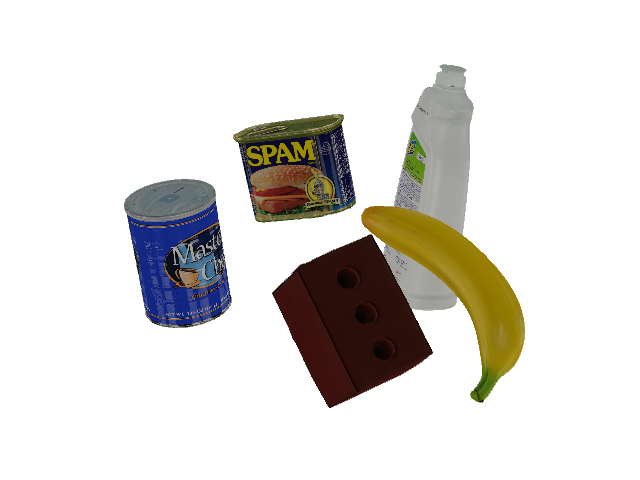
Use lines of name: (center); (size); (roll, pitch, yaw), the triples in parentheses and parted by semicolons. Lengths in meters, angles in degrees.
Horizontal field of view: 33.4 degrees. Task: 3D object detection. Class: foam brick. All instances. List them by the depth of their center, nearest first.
foam brick: (0.017, 0.047, 0.605); (0.052, 0.078, 0.051); (-24, -9, -26)

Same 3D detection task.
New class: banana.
banana: (0.101, 0.031, 0.811); (0.069, 0.037, 0.198); (-17, 49, -17)

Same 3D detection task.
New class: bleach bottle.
bleach bottle: (0.122, -0.059, 1.135); (0.068, 0.251, 0.103); (0, 23, -22)

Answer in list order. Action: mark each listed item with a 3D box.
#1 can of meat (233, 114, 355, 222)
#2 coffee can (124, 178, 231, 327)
can of meat: (-0.022, -0.066, 0.990); (0.102, 0.084, 0.057); (-4, 18, 24)
coffee can: (-0.161, 0.014, 1.218); (0.103, 0.140, 0.103); (-5, 26, 2)
